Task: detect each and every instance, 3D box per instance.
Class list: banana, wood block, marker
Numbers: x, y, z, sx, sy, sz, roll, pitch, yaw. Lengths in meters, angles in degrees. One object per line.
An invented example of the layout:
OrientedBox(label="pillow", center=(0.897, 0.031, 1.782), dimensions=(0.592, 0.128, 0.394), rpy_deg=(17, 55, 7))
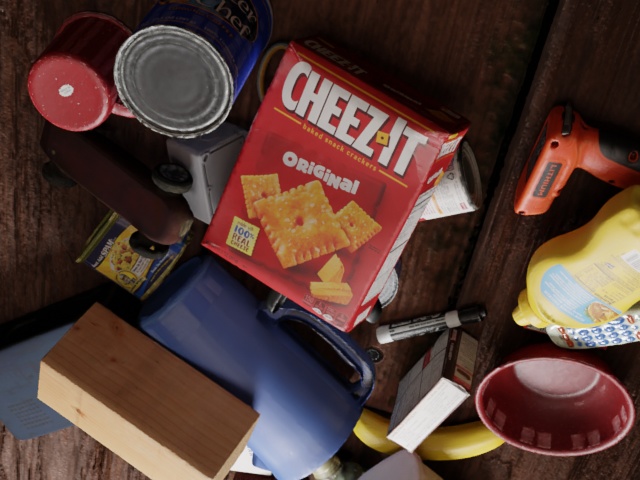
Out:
OrientedBox(label="banana", center=(0.120, 0.219, 1.201), dimensions=(0.198, 0.037, 0.070), rpy_deg=(6, 128, 10))
OrientedBox(label="wood block", center=(-0.175, 0.169, 1.083), dimensions=(0.206, 0.090, 0.091), rpy_deg=(33, 143, 7))
OrientedBox(label="marker", center=(0.117, 0.088, 1.120), dimensions=(0.121, 0.020, 0.020), rpy_deg=(-15, 120, 24))

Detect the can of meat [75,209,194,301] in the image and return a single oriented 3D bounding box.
OrientedBox(label="can of meat", center=(-0.193, 0.005, 1.119), dimensions=(0.084, 0.057, 0.102), rpy_deg=(35, 126, -13))

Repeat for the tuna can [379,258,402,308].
OrientedBox(label="tuna can", center=(0.040, 0.031, 1.089), dimensions=(0.086, 0.033, 0.086), rpy_deg=(7, 126, 9))

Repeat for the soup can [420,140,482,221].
OrientedBox(label="soup can", center=(0.093, -0.051, 0.996), dimensions=(0.102, 0.068, 0.068), rpy_deg=(-11, 121, 21))

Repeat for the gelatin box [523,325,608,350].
OrientedBox(label="gelatin box", center=(0.254, 0.064, 1.060), dimensions=(0.089, 0.030, 0.073), rpy_deg=(16, 129, 3))

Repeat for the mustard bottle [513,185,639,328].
OrientedBox(label="mustard bottle", center=(0.244, 0.031, 0.960), dimensions=(0.096, 0.058, 0.192), rpy_deg=(35, 135, -16))

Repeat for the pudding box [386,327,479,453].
OrientedBox(label="pudding box", center=(0.119, 0.157, 1.124), dimensions=(0.039, 0.090, 0.114), rpy_deg=(29, 126, -7))

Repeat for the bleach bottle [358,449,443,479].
OrientedBox(label="bleach bottle", center=(0.150, 0.337, 1.242), dimensions=(0.103, 0.068, 0.250), rpy_deg=(-37, 125, 22))

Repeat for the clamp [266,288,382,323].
OrientedBox(label="clamp", center=(-0.007, 0.001, 1.045), dimensions=(0.120, 0.039, 0.171), rpy_deg=(-6, 96, 17))

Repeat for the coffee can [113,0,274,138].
OrientedBox(label="coffee can", center=(-0.105, -0.167, 0.919), dimensions=(0.103, 0.140, 0.103), rpy_deg=(7, 126, 9))

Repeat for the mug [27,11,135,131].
OrientedBox(label="mug", center=(-0.210, -0.149, 0.996), dimensions=(0.117, 0.081, 0.093), rpy_deg=(29, 127, -6))

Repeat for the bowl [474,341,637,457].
OrientedBox(label="bowl", center=(0.243, 0.155, 1.104), dimensions=(0.162, 0.055, 0.162), rpy_deg=(8, 135, 8))

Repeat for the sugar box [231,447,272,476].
OrientedBox(label="sugar box", center=(-0.140, 0.224, 1.269), dimensions=(0.176, 0.048, 0.093), rpy_deg=(5, 126, 6))

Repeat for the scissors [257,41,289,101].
OrientedBox(label="scissors", center=(-0.020, -0.087, 1.007), dimensions=(0.096, 0.016, 0.202), rpy_deg=(6, 114, 11))

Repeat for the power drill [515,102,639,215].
OrientedBox(label="power drill", center=(0.277, -0.036, 0.967), dimensions=(0.187, 0.057, 0.185), rpy_deg=(16, 130, 1))

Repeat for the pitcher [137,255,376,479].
OrientedBox(label="pitcher", center=(-0.068, 0.127, 1.135), dimensions=(0.242, 0.149, 0.145), rpy_deg=(47, 158, -15))

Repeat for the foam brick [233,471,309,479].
OrientedBox(label="foam brick", center=(-0.060, 0.297, 1.295), dimensions=(0.078, 0.051, 0.053), rpy_deg=(-10, 122, 21))

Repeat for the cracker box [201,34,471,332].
OrientedBox(label="cracker box", center=(0.009, -0.049, 0.949), dimensions=(0.164, 0.072, 0.214), rpy_deg=(32, 115, 13))
